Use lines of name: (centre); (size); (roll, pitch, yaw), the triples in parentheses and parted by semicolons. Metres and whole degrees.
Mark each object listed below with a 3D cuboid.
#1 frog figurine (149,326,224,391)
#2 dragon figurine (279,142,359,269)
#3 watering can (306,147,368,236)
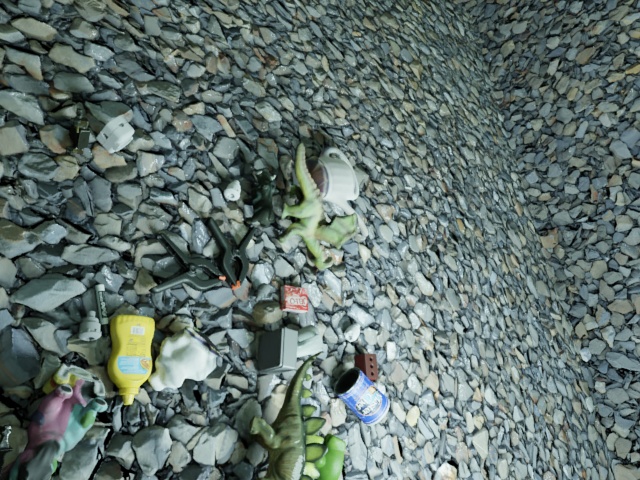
frog figurine: (-0.330, 0.294, 1.235); (0.160, 0.123, 0.135); (-48, 117, -9)
dragon figurine: (0.005, -0.080, 1.583); (0.243, 0.402, 0.124); (16, 30, 9)
watering can: (0.062, -0.175, 1.815); (0.225, 0.102, 0.352); (-2, 70, -42)
